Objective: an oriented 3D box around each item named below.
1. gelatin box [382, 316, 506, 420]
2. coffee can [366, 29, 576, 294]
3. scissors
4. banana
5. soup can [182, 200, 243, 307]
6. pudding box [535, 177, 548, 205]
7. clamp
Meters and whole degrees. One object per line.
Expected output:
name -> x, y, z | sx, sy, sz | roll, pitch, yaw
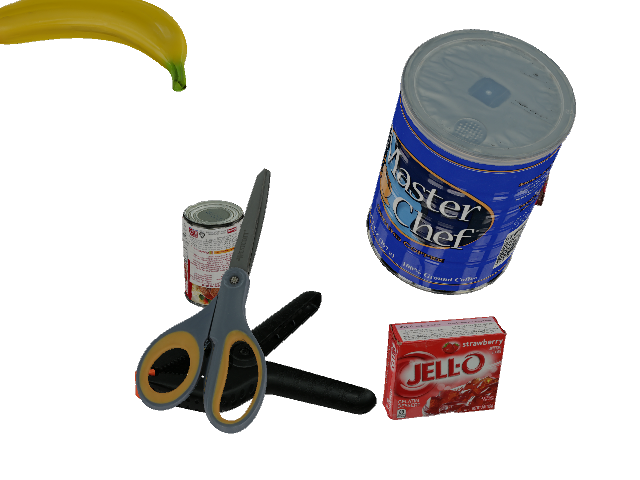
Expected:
gelatin box -> 0.095, 0.100, 0.833 | 0.089, 0.073, 0.030 | -4, 29, -13
coffee can -> 0.090, -0.046, 0.671 | 0.102, 0.103, 0.140 | 0, -35, -8
scissors -> -0.078, 0.038, 0.735 | 0.096, 0.202, 0.016 | -6, -32, 2
banana -> -0.184, -0.171, 0.859 | 0.198, 0.069, 0.037 | 15, -39, 18
soup can -> -0.118, 0.015, 1.181 | 0.068, 0.102, 0.068 | 1, 26, -1
pudding box -> 0.162, -0.083, 0.974 | 0.090, 0.039, 0.113 | 8, 40, 7
clamp -> -0.061, 0.119, 0.974 | 0.209, 0.036, 0.165 | -13, 37, -23
